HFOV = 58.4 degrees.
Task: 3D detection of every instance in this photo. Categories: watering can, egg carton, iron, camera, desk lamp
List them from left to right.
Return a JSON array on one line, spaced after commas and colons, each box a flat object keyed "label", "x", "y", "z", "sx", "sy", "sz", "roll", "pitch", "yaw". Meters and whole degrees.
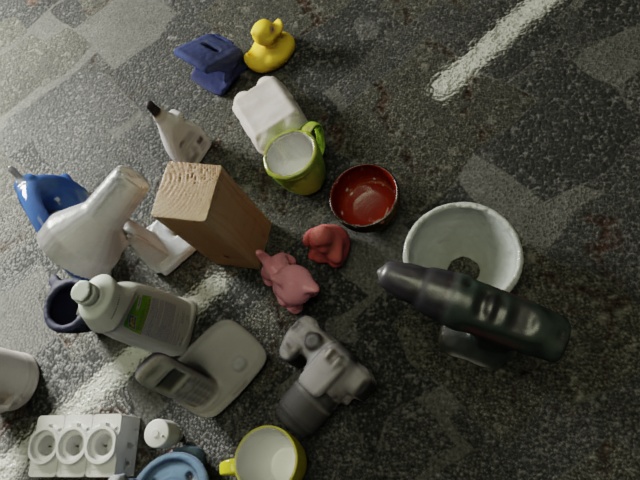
[{"label": "watering can", "x": -0.563, "y": 0.210, "z": 0.916, "sx": 0.172, "sy": 0.194, "sz": 0.101, "roll": 16, "pitch": 74, "yaw": 21}, {"label": "iron", "x": -0.462, "y": -0.023, "z": 1.012, "sx": 0.118, "sy": 0.142, "sz": 0.257, "roll": -38, "pitch": 64, "yaw": -1}, {"label": "desk lamp", "x": -0.310, "y": -0.021, "z": 0.927, "sx": 0.203, "sy": 0.214, "sz": 0.117, "roll": -41, "pitch": 64, "yaw": -3}, {"label": "egg carton", "x": -0.088, "y": -0.222, "z": 1.026, "sx": 0.107, "sy": 0.069, "sz": 0.150, "roll": -33, "pitch": 64, "yaw": 1}, {"label": "camera", "x": -0.013, "y": 0.200, "z": 0.817, "sx": 0.142, "sy": 0.101, "sz": 0.137, "roll": 39, "pitch": 83, "yaw": 25}]

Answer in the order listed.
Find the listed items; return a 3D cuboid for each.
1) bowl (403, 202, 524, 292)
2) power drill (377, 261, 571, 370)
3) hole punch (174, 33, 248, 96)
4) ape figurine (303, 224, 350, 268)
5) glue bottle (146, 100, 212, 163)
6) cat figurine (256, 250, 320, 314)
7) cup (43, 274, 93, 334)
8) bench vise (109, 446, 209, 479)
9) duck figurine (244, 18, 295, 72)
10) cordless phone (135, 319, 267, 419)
[{"label": "bowl", "x": 0.207, "y": 0.033, "z": 0.837, "sx": 0.167, "sy": 0.075, "sz": 0.167, "roll": -6, "pitch": 67, "yaw": 14}, {"label": "power drill", "x": 0.194, "y": 0.103, "z": 0.738, "sx": 0.229, "sy": 0.209, "sz": 0.076, "roll": 16, "pitch": 74, "yaw": 21}, {"label": "hole punch", "x": -0.209, "y": -0.352, "z": 1.101, "sx": 0.108, "sy": 0.091, "sz": 0.101, "roll": 34, "pitch": 81, "yaw": 25}, {"label": "ape figurine", "x": 0.008, "y": 0.003, "z": 0.896, "sx": 0.076, "sy": 0.092, "sz": 0.077, "roll": -33, "pitch": 64, "yaw": 1}, {"label": "glue bottle", "x": -0.254, "y": -0.192, "z": 1.003, "sx": 0.037, "sy": 0.173, "sz": 0.078, "roll": 30, "pitch": 79, "yaw": 24}, {"label": "cat figurine", "x": -0.052, "y": 0.059, "z": 0.876, "sx": 0.067, "sy": 0.118, "sz": 0.127, "roll": -45, "pitch": 64, "yaw": -5}, {"label": "cup", "x": -0.405, "y": 0.112, "z": 0.967, "sx": 0.092, "sy": 0.095, "sz": 0.117, "roll": -43, "pitch": 64, "yaw": -4}, {"label": "bench vise", "x": -0.192, "y": 0.368, "z": 0.733, "sx": 0.121, "sy": 0.220, "sz": 0.207, "roll": -30, "pitch": 64, "yaw": 2}, {"label": "duck figurine", "x": -0.104, "y": -0.375, "z": 1.083, "sx": 0.104, "sy": 0.086, "sz": 0.077, "roll": -35, "pitch": 64, "yaw": 0}, {"label": "cordless phone", "x": -0.170, "y": 0.175, "z": 0.824, "sx": 0.094, "sy": 0.185, "sz": 0.148, "roll": 38, "pitch": 83, "yaw": 26}]
